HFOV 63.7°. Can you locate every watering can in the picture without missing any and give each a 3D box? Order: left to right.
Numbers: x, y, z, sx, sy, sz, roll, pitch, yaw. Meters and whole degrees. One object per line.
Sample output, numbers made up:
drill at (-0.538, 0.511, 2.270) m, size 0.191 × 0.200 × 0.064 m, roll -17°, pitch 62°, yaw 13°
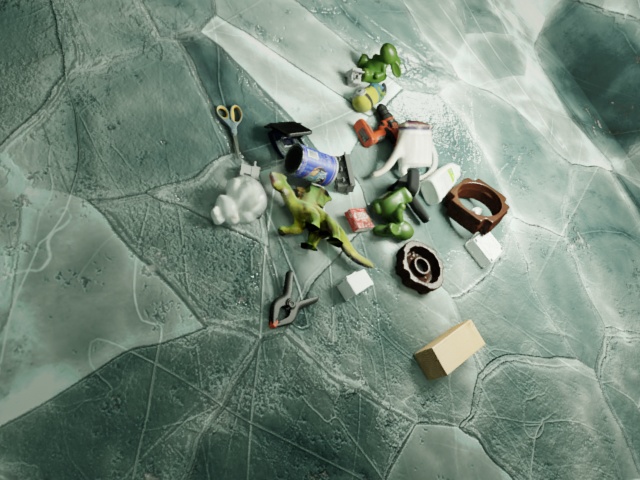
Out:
watering can at (0.316, -0.322, 1.866) m, size 0.349 × 0.104 × 0.223 m, roll -7°, pitch 98°, yaw -40°

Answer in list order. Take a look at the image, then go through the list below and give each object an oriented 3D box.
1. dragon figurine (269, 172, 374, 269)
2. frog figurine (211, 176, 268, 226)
dragon figurine at (0.005, -0.079, 1.578) m, size 0.407 × 0.120 × 0.249 m, roll 30°, pitch 44°, yaw -25°
frog figurine at (-0.230, -0.107, 1.433) m, size 0.161 × 0.122 × 0.137 m, roll -18°, pitch 94°, yaw -49°
